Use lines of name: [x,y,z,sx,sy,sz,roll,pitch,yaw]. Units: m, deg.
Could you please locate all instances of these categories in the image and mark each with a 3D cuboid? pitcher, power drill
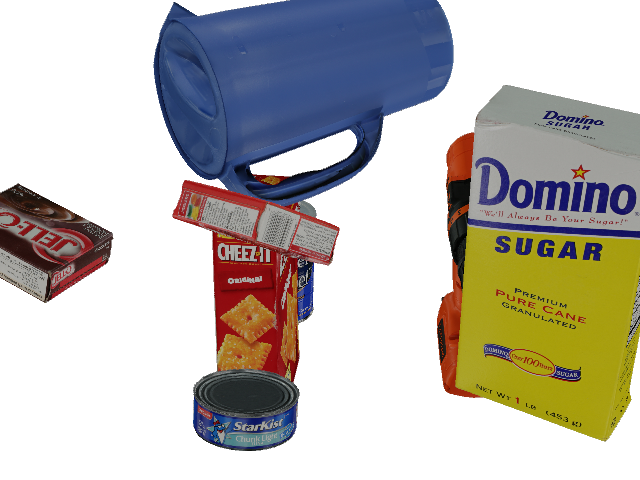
pitcher: [-0.006,-0.136,0.908,0.242,0.149,0.145,-19,34,-26]
power drill: [0.125,0.035,0.839,0.057,0.188,0.184,2,41,4]

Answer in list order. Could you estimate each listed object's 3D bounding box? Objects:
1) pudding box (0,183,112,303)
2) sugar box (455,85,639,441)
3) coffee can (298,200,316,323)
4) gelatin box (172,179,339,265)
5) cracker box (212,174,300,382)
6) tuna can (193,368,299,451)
pudding box: [-0.256,0.001,0.943,0.113,0.039,0.089,24,30,16]
sugar box: [0.123,0.015,0.555,0.093,0.176,0.048,17,40,26]
coffee can: [-0.058,0.026,1.375,0.103,0.140,0.103,1,25,-1]
gelatin box: [-0.041,-0.011,0.708,0.073,0.030,0.089,16,-1,35]
cracker box: [-0.061,0.058,1.096,0.072,0.214,0.164,3,23,5]
tuna can: [-0.061,0.136,0.864,0.086,0.034,0.086,3,17,-1]
